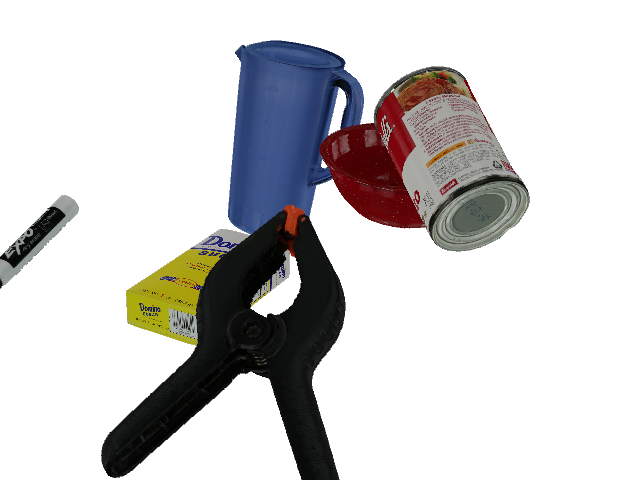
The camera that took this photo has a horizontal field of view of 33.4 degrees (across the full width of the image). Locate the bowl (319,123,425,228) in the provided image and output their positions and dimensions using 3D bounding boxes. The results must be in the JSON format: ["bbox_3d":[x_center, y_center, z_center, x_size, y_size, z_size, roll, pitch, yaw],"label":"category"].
[{"bbox_3d":[0.078,-0.056,0.994,0.162,0.055,0.162,3,27,-2],"label":"bowl"}]

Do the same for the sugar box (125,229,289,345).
[{"bbox_3d":[-0.114,0.044,1.119,0.093,0.048,0.176,15,31,23],"label":"sugar box"}]

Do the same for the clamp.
[{"bbox_3d":[-0.024,0.062,0.548,0.120,0.171,0.039,20,-26,12],"label":"clamp"}]

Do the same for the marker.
[{"bbox_3d":[-0.226,0.009,0.809,0.020,0.020,0.121,0,39,36],"label":"marker"}]

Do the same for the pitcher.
[{"bbox_3d":[-0.043,-0.127,1.375,0.144,0.243,0.149,2,23,-18],"label":"pitcher"}]

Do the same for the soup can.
[{"bbox_3d":[0.083,-0.052,0.682,0.068,0.102,0.068,-14,-36,-11],"label":"soup can"}]
